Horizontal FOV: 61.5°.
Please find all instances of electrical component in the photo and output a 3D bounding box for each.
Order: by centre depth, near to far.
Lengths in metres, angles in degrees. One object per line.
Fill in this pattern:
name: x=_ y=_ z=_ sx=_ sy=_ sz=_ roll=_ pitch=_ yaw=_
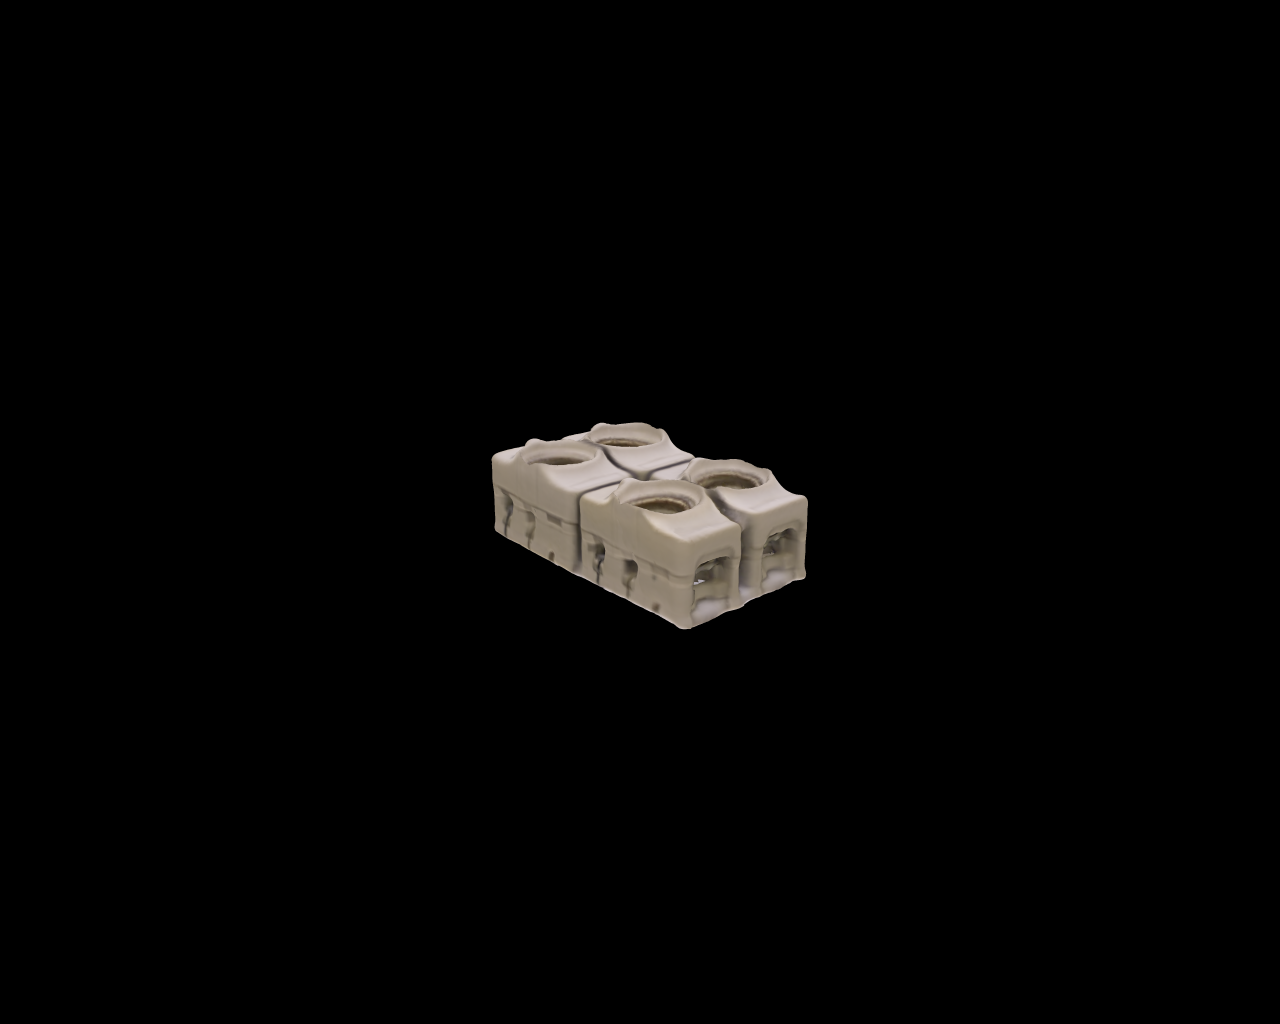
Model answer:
electrical component: x=0.001 y=-0.003 z=0.650 sx=0.105 sy=0.060 sz=0.186 roll=-17 pitch=28 yaw=-37
